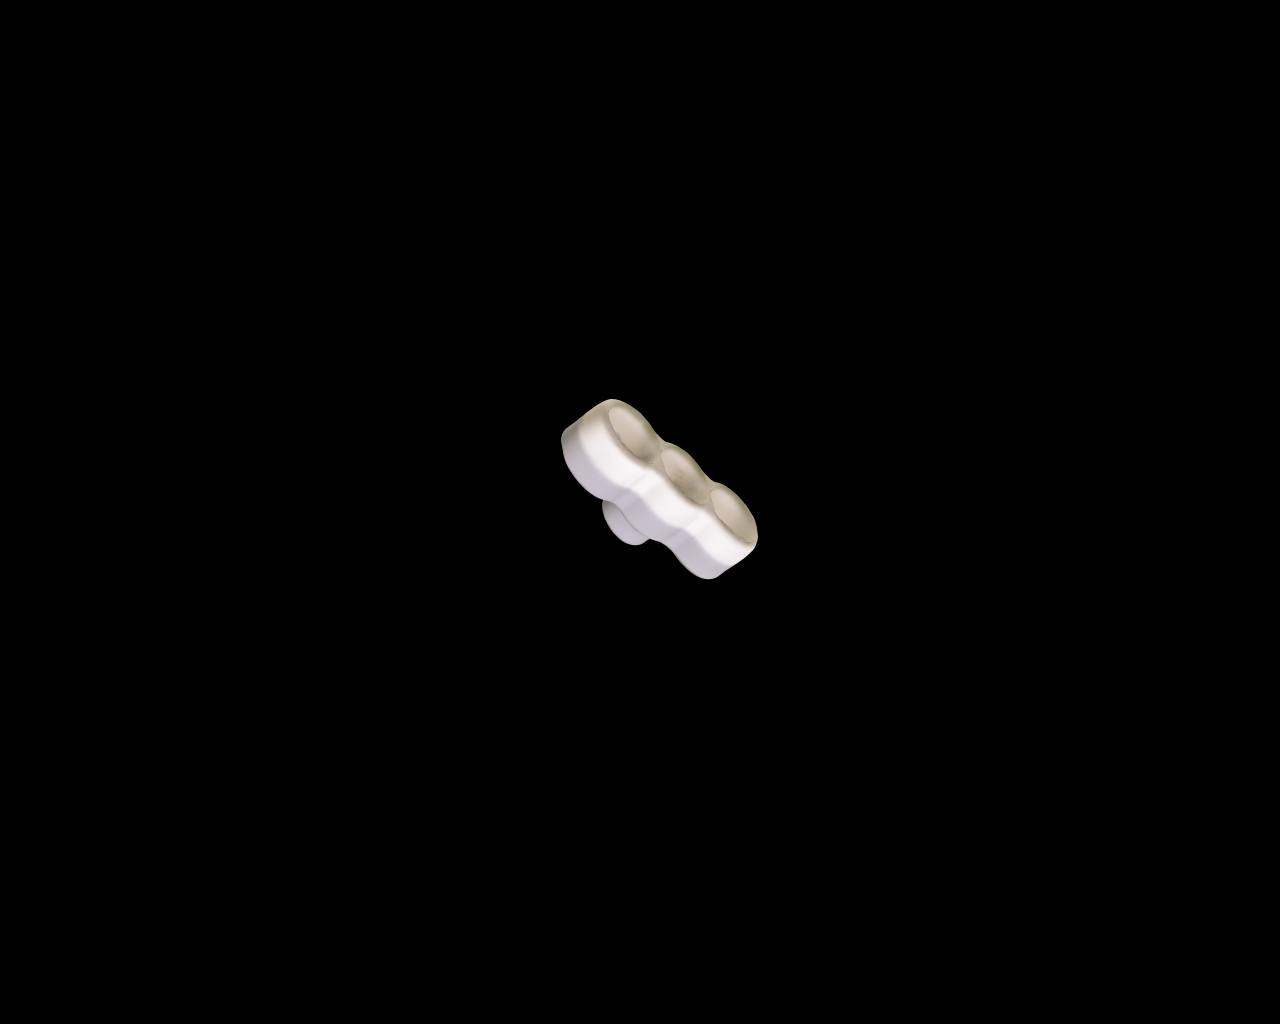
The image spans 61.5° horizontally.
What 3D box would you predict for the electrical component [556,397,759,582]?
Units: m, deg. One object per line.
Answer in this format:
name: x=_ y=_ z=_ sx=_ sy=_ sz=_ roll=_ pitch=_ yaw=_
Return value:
electrical component: x=0.001 y=-0.003 z=0.650 sx=0.073 sy=0.052 sz=0.138 roll=-36 pitch=-58 yaw=27
